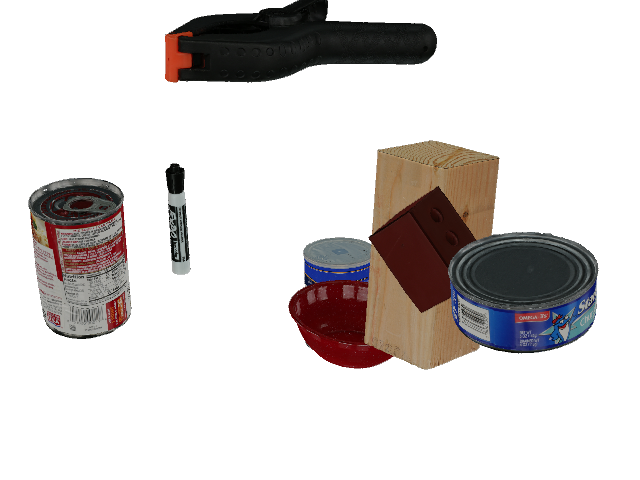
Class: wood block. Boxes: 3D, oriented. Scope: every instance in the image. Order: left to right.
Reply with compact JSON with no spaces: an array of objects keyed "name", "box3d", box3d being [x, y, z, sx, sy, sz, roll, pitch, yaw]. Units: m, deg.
[{"name":"wood block","box3d":[0.111,0.012,1.080,0.090,0.206,0.090,-14,24,-43]}]

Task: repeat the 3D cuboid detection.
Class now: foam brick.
[{"name":"foam brick","box3d":[0.088,0.008,0.856,0.051,0.078,0.052,-33,3,40]}]

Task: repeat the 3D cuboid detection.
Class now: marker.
[{"name":"marker","box3d":[-0.145,-0.022,1.082,0.020,0.121,0.020,0,29,0]}]

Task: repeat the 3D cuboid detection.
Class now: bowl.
[{"name":"bowl","box3d":[0.040,0.107,1.288,0.162,0.055,0.162,4,25,-2]}]

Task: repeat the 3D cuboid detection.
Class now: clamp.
[{"name":"clamp","box3d":[-0.027,-0.128,0.668,0.171,0.039,0.120,-9,21,-30]}]

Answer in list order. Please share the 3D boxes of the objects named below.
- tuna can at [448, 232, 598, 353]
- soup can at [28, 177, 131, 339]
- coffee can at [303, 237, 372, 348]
[{"name":"tuna can","box3d":[0.119,0.030,0.627,0.086,0.034,0.086,-6,28,3]},{"name":"soup can","box3d":[-0.177,0.014,0.795,0.068,0.102,0.068,1,30,-1]},{"name":"coffee can","box3d":[0.028,0.079,1.521,0.103,0.140,0.103,-1,21,0]}]
